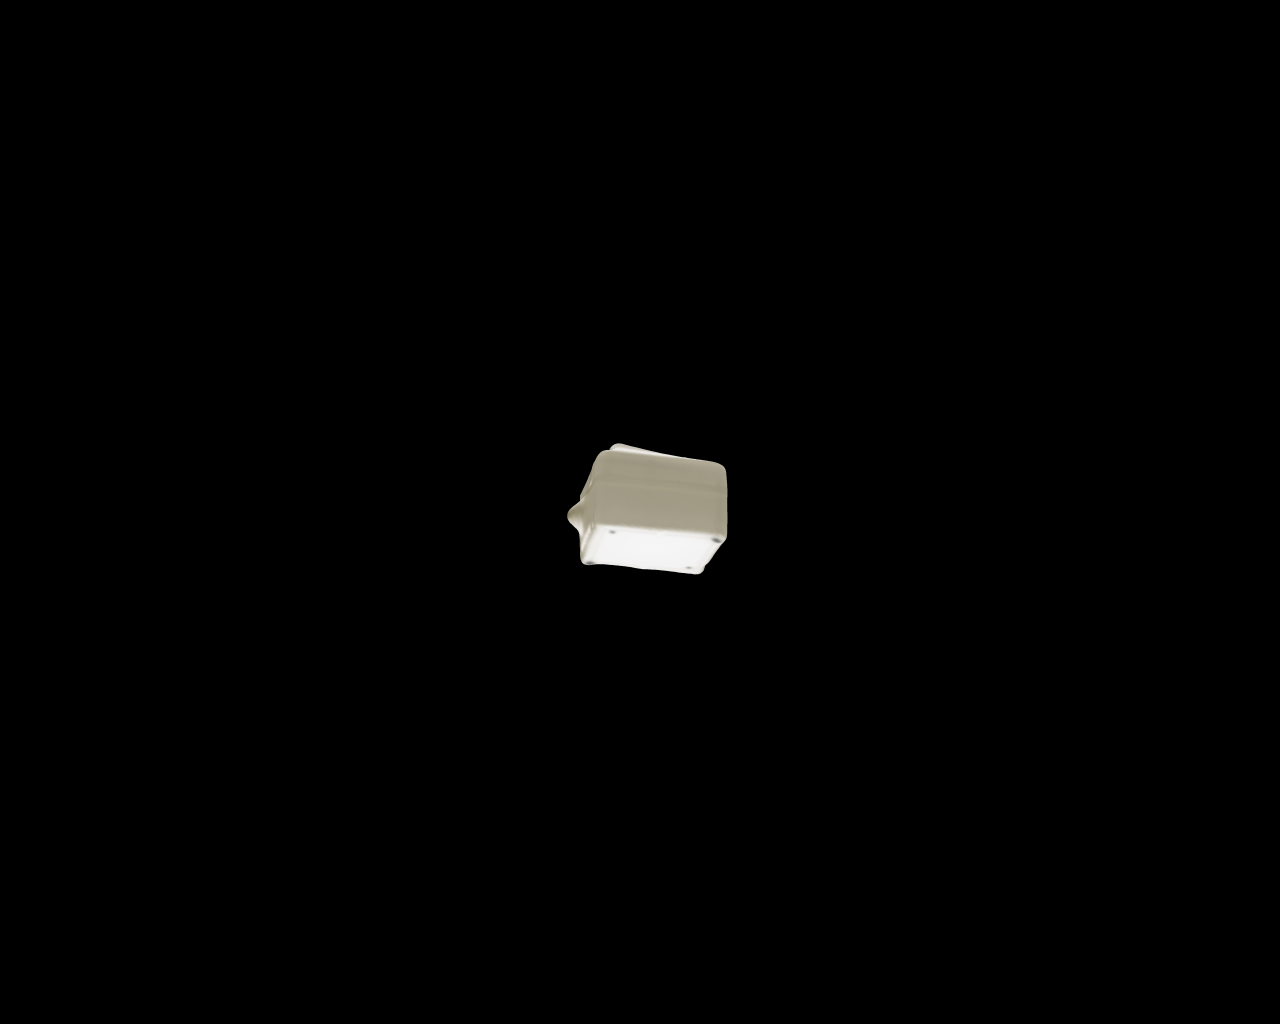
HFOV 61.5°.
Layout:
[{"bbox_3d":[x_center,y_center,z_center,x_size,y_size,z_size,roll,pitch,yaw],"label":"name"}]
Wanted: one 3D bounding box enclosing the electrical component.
[{"bbox_3d":[0.001,-0.003,0.650,0.096,0.061,0.061,6,-28,-12],"label":"electrical component"}]
